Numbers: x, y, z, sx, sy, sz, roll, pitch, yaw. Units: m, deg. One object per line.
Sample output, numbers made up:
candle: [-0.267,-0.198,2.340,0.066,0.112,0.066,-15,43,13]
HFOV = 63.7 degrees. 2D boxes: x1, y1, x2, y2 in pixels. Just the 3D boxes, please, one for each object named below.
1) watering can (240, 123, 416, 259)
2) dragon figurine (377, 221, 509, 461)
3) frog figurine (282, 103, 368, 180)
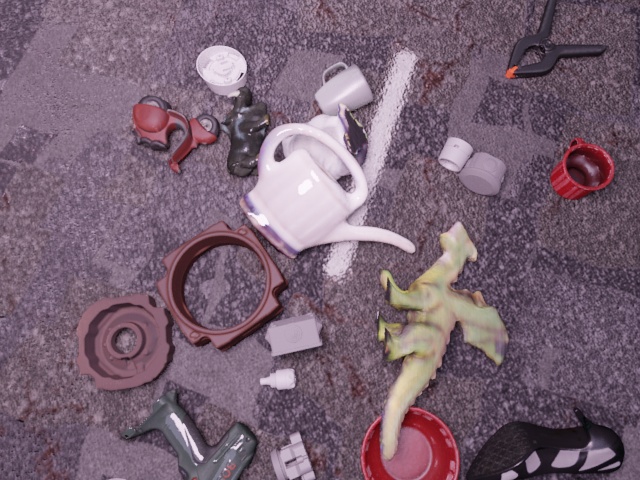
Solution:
watering can: [0.003,-0.048,0.952,0.223,0.105,0.345,-39,103,10]
dragon figurine: [0.218,0.162,0.895,0.243,0.120,0.417,6,69,-6]
frog figurine: [0.010,-0.181,1.022,0.158,0.123,0.138,-23,82,33]
